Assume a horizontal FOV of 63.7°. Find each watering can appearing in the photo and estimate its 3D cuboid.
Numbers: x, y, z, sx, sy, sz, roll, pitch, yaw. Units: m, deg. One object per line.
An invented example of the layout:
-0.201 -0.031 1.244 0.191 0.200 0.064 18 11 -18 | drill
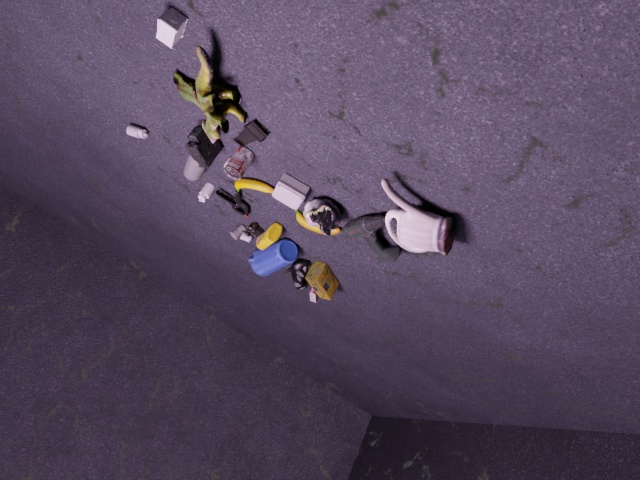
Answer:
0.305 -0.056 1.611 0.225 0.106 0.340 12 149 26 | watering can

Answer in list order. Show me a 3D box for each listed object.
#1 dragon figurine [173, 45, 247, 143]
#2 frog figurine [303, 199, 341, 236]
-0.366 -0.447 1.579 0.244 0.124 0.401 23 152 26 | dragon figurine
0.006 -0.094 1.861 0.137 0.122 0.161 24 -171 -10 | frog figurine
